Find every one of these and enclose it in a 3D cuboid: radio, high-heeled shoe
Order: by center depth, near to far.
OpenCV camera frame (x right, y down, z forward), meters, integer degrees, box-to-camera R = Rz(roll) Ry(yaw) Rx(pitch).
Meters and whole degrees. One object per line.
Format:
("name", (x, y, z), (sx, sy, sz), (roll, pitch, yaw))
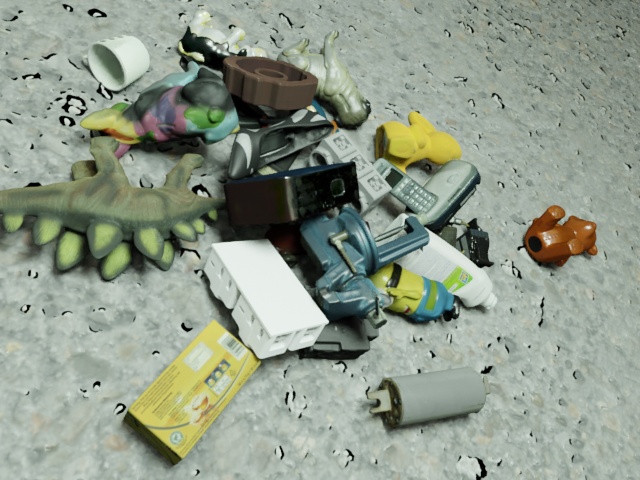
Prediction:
("radio", (-0.037, -0.079, 0.887), (0.229, 0.131, 0.073), (-25, 110, -55))
("high-heeled shoe", (-0.064, -0.160, 0.940), (0.145, 0.086, 0.249), (11, 41, 6))

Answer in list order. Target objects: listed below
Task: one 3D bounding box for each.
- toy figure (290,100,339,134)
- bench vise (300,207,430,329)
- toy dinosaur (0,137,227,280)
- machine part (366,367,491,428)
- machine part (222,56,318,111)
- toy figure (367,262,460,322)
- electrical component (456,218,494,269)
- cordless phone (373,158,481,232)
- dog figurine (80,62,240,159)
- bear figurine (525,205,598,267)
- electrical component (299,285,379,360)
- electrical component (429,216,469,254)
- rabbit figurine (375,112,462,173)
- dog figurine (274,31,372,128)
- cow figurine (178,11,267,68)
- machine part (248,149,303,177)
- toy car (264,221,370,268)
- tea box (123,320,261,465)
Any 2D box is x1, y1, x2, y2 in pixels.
("toy figure", (0.002, -0.228, 1.084), (0.154, 0.058, 0.064), (47, 23, 7))
("bench vise", (0.086, 0.024, 0.863), (0.241, 0.128, 0.224), (-23, 48, -19))
("toy dinosaur", (-0.316, -0.048, 0.798), (0.471, 0.105, 0.198), (1, 62, -26))
("machine part", (0.184, 0.255, 0.880), (0.243, 0.079, 0.079), (1, 62, -26))
("machine part", (-0.094, -0.295, 1.010), (0.179, 0.056, 0.179), (10, 30, -6))
("toy figure", (0.161, 0.094, 0.963), (0.180, 0.082, 0.089), (15, 46, -12))
("electrical component", (0.303, 0.009, 1.082), (0.048, 0.075, 0.119), (9, 63, -22))
("cordless phone", (0.196, -0.117, 1.027), (0.184, 0.088, 0.146), (41, 89, 19))
("dog figurine", (-0.264, -0.191, 0.872), (0.219, 0.108, 0.192), (-31, 42, -19))
("bear figurine", (0.557, -0.011, 1.186), (0.196, 0.132, 0.120), (-9, 70, -23))
("electrical component", (0.029, 0.136, 0.888), (0.134, 0.058, 0.115), (3, 63, -23))
("electrical component", (0.247, -0.005, 1.062), (0.078, 0.045, 0.102), (12, 86, -12))
("rabbit figurine", (0.206, -0.191, 1.127), (0.173, 0.121, 0.162), (1, 37, -3))
("dog figurine", (0.001, -0.311, 1.120), (0.172, 0.121, 0.190), (-21, 89, 1))
("cow figurine", (-0.191, -0.376, 1.072), (0.167, 0.068, 0.098), (25, 60, -6))
("machine part", (-0.076, -0.149, 1.017), (0.084, 0.039, 0.139), (28, 55, 2))
("toy car", (-0.002, -0.003, 0.956), (0.202, 0.053, 0.089), (-6, 70, -24))
("tea box", (-0.173, 0.207, 0.742), (0.098, 0.068, 0.169), (42, 54, 3))
